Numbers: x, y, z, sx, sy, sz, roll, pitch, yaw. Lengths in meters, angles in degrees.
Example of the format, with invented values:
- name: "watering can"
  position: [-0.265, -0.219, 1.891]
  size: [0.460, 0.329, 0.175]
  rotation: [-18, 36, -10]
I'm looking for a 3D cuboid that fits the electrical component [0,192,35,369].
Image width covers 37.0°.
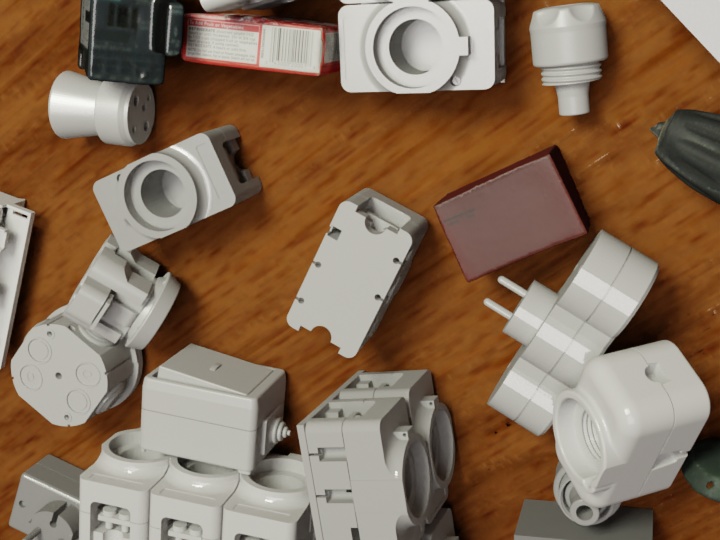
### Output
- name: "electrical component"
  position: [-0.281, 0.005, 0.753]
  size: [0.079, 0.063, 0.121]
  rotation: [20, 108, 10]

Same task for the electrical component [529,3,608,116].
- name: "electrical component"
  position: [0.121, -0.120, 0.617]
  size: [0.043, 0.043, 0.062]
  rotation: [-3, 104, 17]

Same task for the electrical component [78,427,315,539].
- name: "electrical component"
  position: [-0.102, 0.156, 0.726]
  size: [0.150, 0.089, 0.061]
  rotation: [9, 106, 13]

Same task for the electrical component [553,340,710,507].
- name: "electrical component"
  position: [0.150, 0.090, 0.615]
  size: [0.059, 0.053, 0.095]
  rotation: [-11, 139, -18]

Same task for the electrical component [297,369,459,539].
- name: "electrical component"
  position: [0.023, 0.167, 0.680]
  size: [0.060, 0.105, 0.186]
  rotation: [-5, 101, 22]

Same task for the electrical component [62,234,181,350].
- name: "electrical component"
  position: [-0.158, 0.017, 0.718]
  size: [0.057, 0.078, 0.058]
  rotation: [32, 111, -14]

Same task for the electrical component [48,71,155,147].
- name: "electrical component"
  position: [-0.168, -0.105, 0.702]
  size: [0.055, 0.045, 0.045]
  rotation: [8, 106, 13]

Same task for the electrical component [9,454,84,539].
- name: "electrical component"
  position: [-0.213, 0.182, 0.772]
  size: [0.083, 0.076, 0.047]
  rotation: [23, 109, 9]

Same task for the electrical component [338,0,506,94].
- name: "electrical component"
  position: [0.035, -0.180, 0.616]
  size: [0.089, 0.062, 0.150]
  rotation: [1, 104, 16]

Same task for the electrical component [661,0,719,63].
- name: "electrical component"
  position: [0.177, -0.207, 0.570]
  size: [0.186, 0.060, 0.105]
  rotation: [47, 111, 0]

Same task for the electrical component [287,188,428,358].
- name: "electrical component"
  position: [0.000, 0.000, 0.675]
  size: [0.050, 0.056, 0.089]
  rotation: [29, 110, 7]

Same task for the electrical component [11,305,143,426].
- name: "electrical component"
  position: [-0.198, 0.066, 0.751]
  size: [0.080, 0.051, 0.080]
  rotation: [4, 105, 15]

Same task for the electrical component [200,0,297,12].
- name: "electrical component"
  position: [-0.076, -0.244, 0.608]
  size: [0.060, 0.105, 0.186]
  rotation: [-12, 100, 18]

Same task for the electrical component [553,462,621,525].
- name: "electrical component"
  position: [0.141, 0.137, 0.667]
  size: [0.043, 0.062, 0.043]
  rotation: [4, 105, 15]

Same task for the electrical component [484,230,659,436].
- name: "electrical component"
  position: [0.110, 0.031, 0.642]
  size: [0.074, 0.052, 0.138]
  rotation: [32, 125, 6]

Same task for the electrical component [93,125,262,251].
- name: "electrical component"
  position: [-0.119, -0.053, 0.696]
  size: [0.089, 0.056, 0.050]
  rotation: [-21, 97, 20]

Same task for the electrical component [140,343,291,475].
- name: "electrical component"
  position: [-0.091, 0.091, 0.722]
  size: [0.096, 0.062, 0.061]
  rotation: [9, 106, 13]
